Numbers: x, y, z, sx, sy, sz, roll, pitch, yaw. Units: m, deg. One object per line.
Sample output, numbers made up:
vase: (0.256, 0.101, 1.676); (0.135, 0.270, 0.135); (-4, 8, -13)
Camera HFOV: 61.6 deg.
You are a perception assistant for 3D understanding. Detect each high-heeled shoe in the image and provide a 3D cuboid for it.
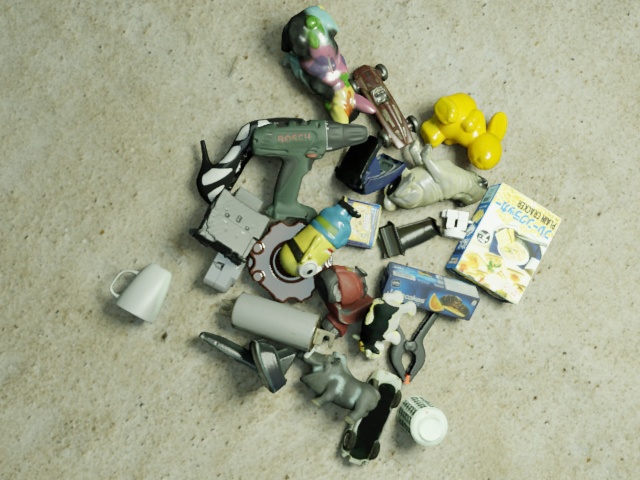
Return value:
high-heeled shoe: (-0.137, -0.160, 1.101); (0.249, 0.086, 0.145); (-15, 91, -2)

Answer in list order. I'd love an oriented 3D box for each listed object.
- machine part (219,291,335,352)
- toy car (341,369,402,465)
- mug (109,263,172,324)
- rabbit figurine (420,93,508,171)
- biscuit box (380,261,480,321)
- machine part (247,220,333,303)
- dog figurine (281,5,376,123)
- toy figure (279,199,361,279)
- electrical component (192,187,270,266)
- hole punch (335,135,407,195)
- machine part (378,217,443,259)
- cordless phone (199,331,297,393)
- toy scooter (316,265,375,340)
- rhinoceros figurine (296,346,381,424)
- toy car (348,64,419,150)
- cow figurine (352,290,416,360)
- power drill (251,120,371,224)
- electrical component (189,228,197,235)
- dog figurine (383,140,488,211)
machine part: (-0.087, 0.163, 1.074); (0.243, 0.079, 0.079); (15, 86, 11)
toy car: (0.108, 0.371, 1.122); (0.073, 0.056, 0.201); (25, 87, -12)
mug: (-0.353, 0.096, 1.070); (0.109, 0.081, 0.107); (31, 73, 0)
rabbit figurine: (0.320, -0.217, 1.135); (0.162, 0.121, 0.173); (-16, 61, -35)
biscuit box: (0.229, 0.108, 1.134); (0.203, 0.059, 0.062); (15, 117, -5)
machine part: (-0.060, 0.044, 1.114); (0.179, 0.056, 0.179); (0, 88, -8)
dog figurine: (0.022, -0.332, 1.083); (0.108, 0.191, 0.219); (-32, 76, -13)
toy figure: (-0.001, -0.002, 1.054); (0.180, 0.089, 0.082); (-50, 134, -3)
electrical component: (-0.169, -0.034, 1.052); (0.115, 0.058, 0.134); (33, 65, -20)
hole punch: (0.102, -0.147, 1.109); (0.092, 0.142, 0.115); (30, 98, -30)
machine part: (0.193, -0.012, 1.156); (0.139, 0.039, 0.084); (-16, 85, -6)
cordless phone: (-0.149, 0.220, 1.049); (0.184, 0.146, 0.088); (28, 76, -7)
toy scooter: (0.063, 0.119, 1.099); (0.135, 0.075, 0.183); (-16, 126, -20)
rhinoceros figurine: (0.029, 0.284, 1.081); (0.190, 0.073, 0.112); (32, 90, 19)
toy car: (0.134, -0.285, 1.138); (0.089, 0.053, 0.202); (-26, 78, -10)
cow figurine: (0.115, 0.182, 1.083); (0.098, 0.068, 0.167); (-2, 126, -41)
power drill: (-0.025, -0.137, 1.070); (0.232, 0.086, 0.207); (4, 121, -10)
electrical component: (-0.217, -0.015, 1.092); (0.094, 0.063, 0.021); (3, 87, -8)
dog figurine: (0.246, -0.099, 1.139); (0.190, 0.121, 0.172); (33, 109, -19)
